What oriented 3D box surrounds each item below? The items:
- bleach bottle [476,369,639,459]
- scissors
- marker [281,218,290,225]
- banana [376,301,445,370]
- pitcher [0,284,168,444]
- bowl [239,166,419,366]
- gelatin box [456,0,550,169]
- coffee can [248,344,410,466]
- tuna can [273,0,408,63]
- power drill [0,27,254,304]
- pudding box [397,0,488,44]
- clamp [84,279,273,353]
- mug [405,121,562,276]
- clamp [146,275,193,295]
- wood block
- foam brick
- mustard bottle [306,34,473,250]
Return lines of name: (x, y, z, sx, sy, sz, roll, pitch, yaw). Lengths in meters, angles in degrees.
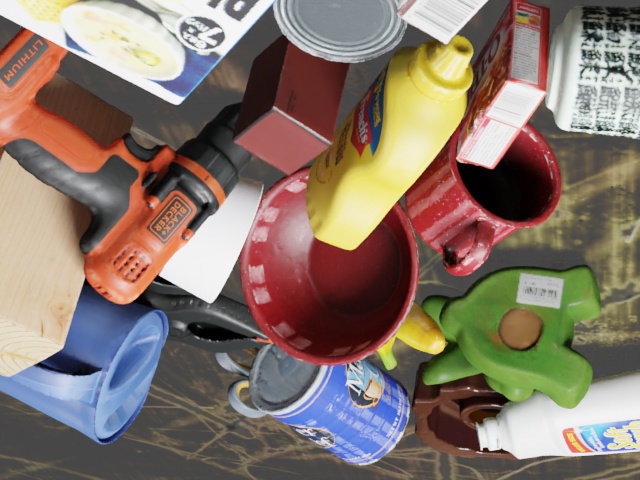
bleach bottle: (0.275, 0.169, 1.014, 0.251, 0.068, 0.102, -11, 142, 4)
scissors: (-0.028, 0.171, 1.143, 0.201, 0.096, 0.016, 31, 127, -23)
marker: (-0.006, 0.001, 0.936, 0.020, 0.020, 0.121, -19, 137, 37)
banana: (0.071, 0.077, 0.967, 0.069, 0.037, 0.198, 49, 169, 3)
pitcher: (-0.278, 0.086, 0.997, 0.243, 0.144, 0.149, 21, 144, 13)
bowl: (0.016, 0.020, 0.872, 0.162, 0.162, 0.055, -10, 175, 28)
gelatin box: (0.118, -0.101, 0.697, 0.030, 0.073, 0.089, 16, 147, -8)
coffee can: (0.011, 0.157, 1.093, 0.103, 0.102, 0.140, -19, 138, 37)
tuna can: (0.015, -0.155, 0.679, 0.086, 0.033, 0.086, 7, 147, 5)
power drill: (-0.146, -0.077, 0.756, 0.187, 0.184, 0.057, 44, 157, -15)
pudding box: (0.088, -0.176, 0.576, 0.039, 0.090, 0.114, 25, 145, -19)
clamp: (-0.145, 0.083, 1.084, 0.210, 0.036, 0.164, 10, 148, 6)
mug: (0.113, -0.027, 0.777, 0.093, 0.117, 0.082, 20, 151, -17)
clamp: (-0.171, 0.007, 0.975, 0.171, 0.039, 0.120, 15, 153, -15)
wood block: (-0.222, -0.016, 0.798, 0.090, 0.206, 0.090, 30, 142, -29)
foam brick: (-0.020, -0.097, 0.738, 0.053, 0.078, 0.051, 30, 143, -24)
mustard bottle: (0.051, -0.076, 0.732, 0.058, 0.096, 0.192, 21, 146, -14)
